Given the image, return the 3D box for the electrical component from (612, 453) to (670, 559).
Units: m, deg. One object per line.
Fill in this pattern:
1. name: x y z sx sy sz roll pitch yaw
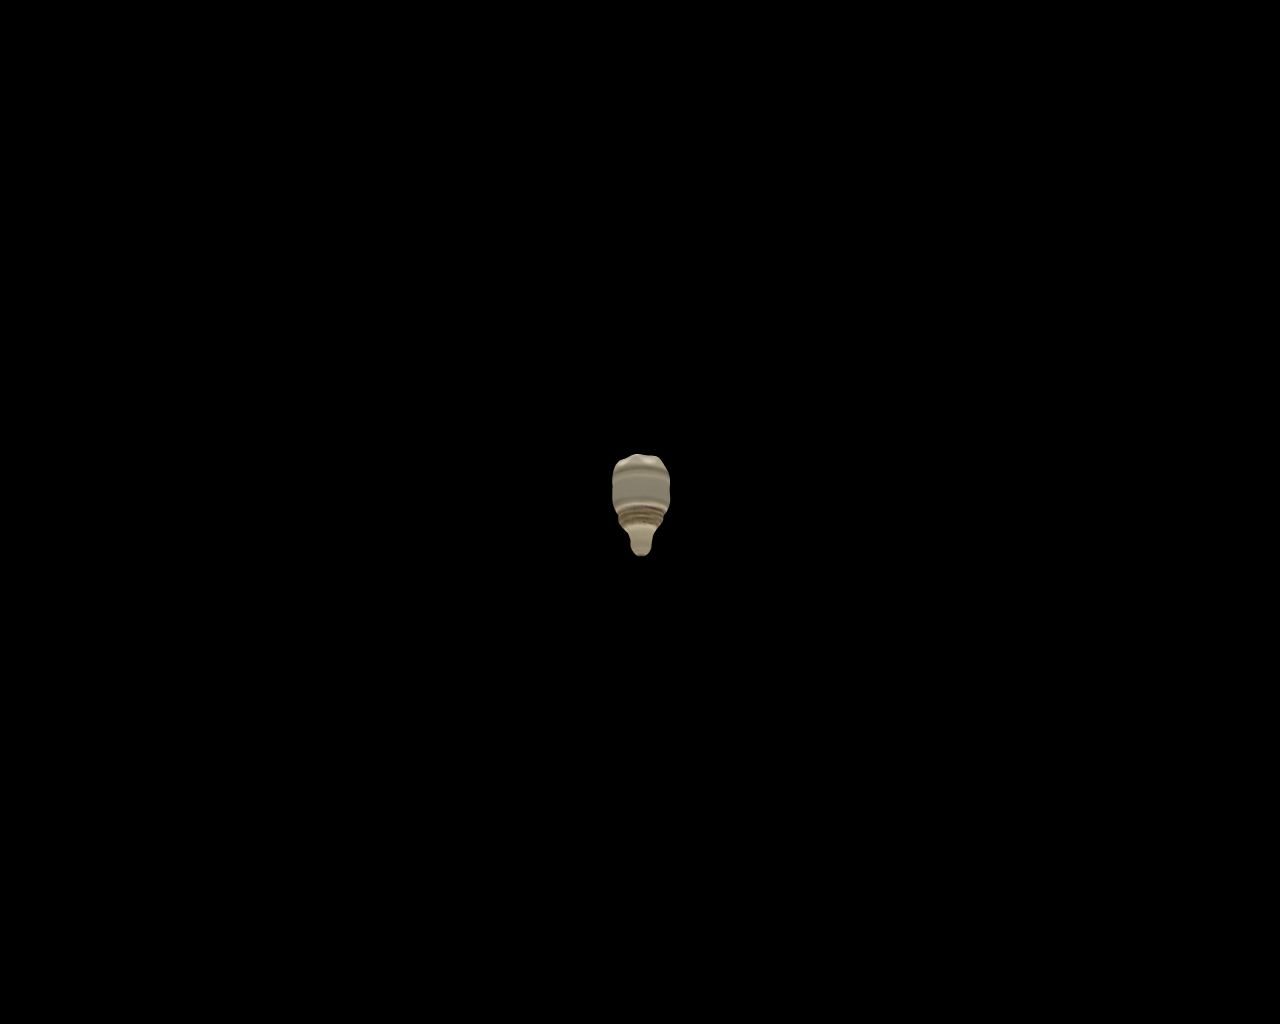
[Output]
1. electrical component: 0.001 -0.003 0.650 0.035 0.061 0.035 0 -18 0
